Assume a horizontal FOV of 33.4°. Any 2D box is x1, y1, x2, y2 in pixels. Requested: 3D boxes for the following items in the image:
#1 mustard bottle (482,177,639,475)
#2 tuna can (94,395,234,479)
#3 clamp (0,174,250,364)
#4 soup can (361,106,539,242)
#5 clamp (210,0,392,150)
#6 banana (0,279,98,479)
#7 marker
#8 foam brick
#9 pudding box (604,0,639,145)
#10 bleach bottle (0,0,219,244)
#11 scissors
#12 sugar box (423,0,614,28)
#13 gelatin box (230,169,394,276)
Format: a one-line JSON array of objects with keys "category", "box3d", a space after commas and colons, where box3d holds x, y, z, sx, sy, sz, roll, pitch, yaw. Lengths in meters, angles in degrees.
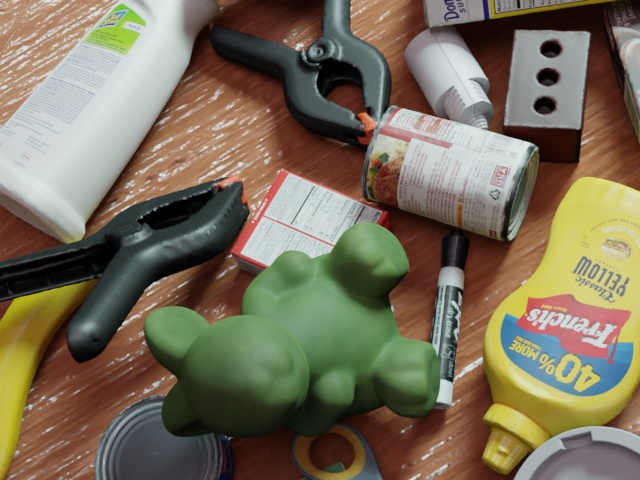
[{"category": "mustard bottle", "box3d": [0.156, 0.059, 0.657, 0.096, 0.058, 0.191, 29, 76, 22]}, {"category": "tuna can", "box3d": [-0.100, 0.146, 0.691, 0.086, 0.033, 0.086, -5, 66, 10]}, {"category": "clamp", "box3d": [-0.121, 0.012, 0.697, 0.209, 0.036, 0.165, -27, 29, -31]}, {"category": "soup can", "box3d": [0.087, -0.044, 0.712, 0.102, 0.068, 0.068, 18, 72, 19]}, {"category": "clamp", "box3d": [-0.009, -0.128, 0.788, 0.120, 0.039, 0.171, -27, 57, 8]}, {"category": "banana", "box3d": [-0.195, 0.072, 0.743, 0.070, 0.037, 0.197, 28, 75, 23]}, {"category": "marker", "box3d": [0.083, 0.050, 0.699, 0.020, 0.020, 0.121, 4, 68, 14]}, {"category": "foam brick", "box3d": [0.155, -0.098, 0.728, 0.053, 0.051, 0.078, 4, 68, 14]}, {"category": "pudding box", "box3d": [0.249, -0.121, 0.724, 0.090, 0.039, 0.113, -11, 65, 8]}, {"category": "bleach bottle", "box3d": [-0.148, -0.121, 0.798, 0.103, 0.068, 0.250, 25, 72, 37]}, {"category": "scissors", "box3d": [0.052, 0.153, 0.633, 0.202, 0.016, 0.096, -1, 52, 21]}, {"category": "sugar box", "box3d": [0.160, -0.194, 0.752, 0.176, 0.048, 0.093, -8, 28, 12]}, {"category": "gelatin box", "box3d": [-0.005, 0.001, 0.734, 0.089, 0.030, 0.073, 23, 72, 21]}]
